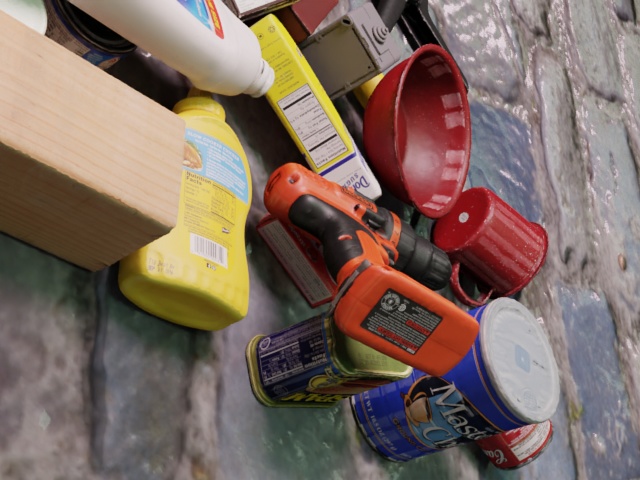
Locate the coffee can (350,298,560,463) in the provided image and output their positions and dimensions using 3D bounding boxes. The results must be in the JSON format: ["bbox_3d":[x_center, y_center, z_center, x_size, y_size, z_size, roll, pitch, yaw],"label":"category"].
[{"bbox_3d":[0.110,0.118,0.879,0.102,0.141,0.103,28,49,-39],"label":"coffee can"}]

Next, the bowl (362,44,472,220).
[{"bbox_3d":[0.085,-0.100,0.996,0.161,0.055,0.162,-4,95,-58],"label":"bowl"}]

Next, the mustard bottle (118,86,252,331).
[{"bbox_3d":[-0.094,-0.035,0.786,0.096,0.058,0.191,26,51,-35],"label":"mustard bottle"}]

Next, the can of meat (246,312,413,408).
[{"bbox_3d":[0.010,0.091,0.819,0.101,0.084,0.057,12,61,-48],"label":"can of meat"}]

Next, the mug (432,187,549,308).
[{"bbox_3d":[0.161,0.010,1.062,0.081,0.093,0.117,36,70,-27],"label":"mug"}]

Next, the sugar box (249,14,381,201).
[{"bbox_3d":[-0.010,-0.109,0.918,0.176,0.048,0.093,55,7,-10],"label":"sugar box"}]

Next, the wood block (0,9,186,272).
[{"bbox_3d":[-0.191,-0.068,0.657,0.205,0.091,0.090,29,49,-39],"label":"wood block"}]

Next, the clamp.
[{"bbox_3d":[0.084,-0.259,1.160,0.164,0.036,0.210,8,61,-48],"label":"clamp"}]

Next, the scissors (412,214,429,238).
[{"bbox_3d":[0.082,-0.009,1.025,0.096,0.016,0.201,41,42,-36],"label":"scissors"}]

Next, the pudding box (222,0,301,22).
[{"bbox_3d":[-0.065,-0.243,0.892,0.089,0.039,0.113,-28,97,-34],"label":"pudding box"}]

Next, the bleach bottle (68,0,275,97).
[{"bbox_3d":[-0.124,-0.181,0.772,0.250,0.068,0.102,33,32,-45],"label":"bleach bottle"}]

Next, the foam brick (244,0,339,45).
[{"bbox_3d":[-0.028,-0.213,0.982,0.053,0.051,0.078,51,38,-16],"label":"foam brick"}]

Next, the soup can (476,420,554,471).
[{"bbox_3d":[0.160,0.153,0.984,0.102,0.069,0.068,52,38,-16],"label":"soup can"}]

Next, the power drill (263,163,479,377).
[{"bbox_3d":[0.051,0.025,0.811,0.184,0.057,0.188,27,16,-26],"label":"power drill"}]

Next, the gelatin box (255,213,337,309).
[{"bbox_3d":[-0.006,0.001,0.899,0.089,0.030,0.073,54,37,-13],"label":"gelatin box"}]

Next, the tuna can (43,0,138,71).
[{"bbox_3d":[-0.172,-0.169,0.790,0.086,0.034,0.086,29,49,-39],"label":"tuna can"}]

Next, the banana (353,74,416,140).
[{"bbox_3d":[0.075,-0.126,1.076,0.197,0.037,0.069,45,21,-27],"label":"banana"}]
